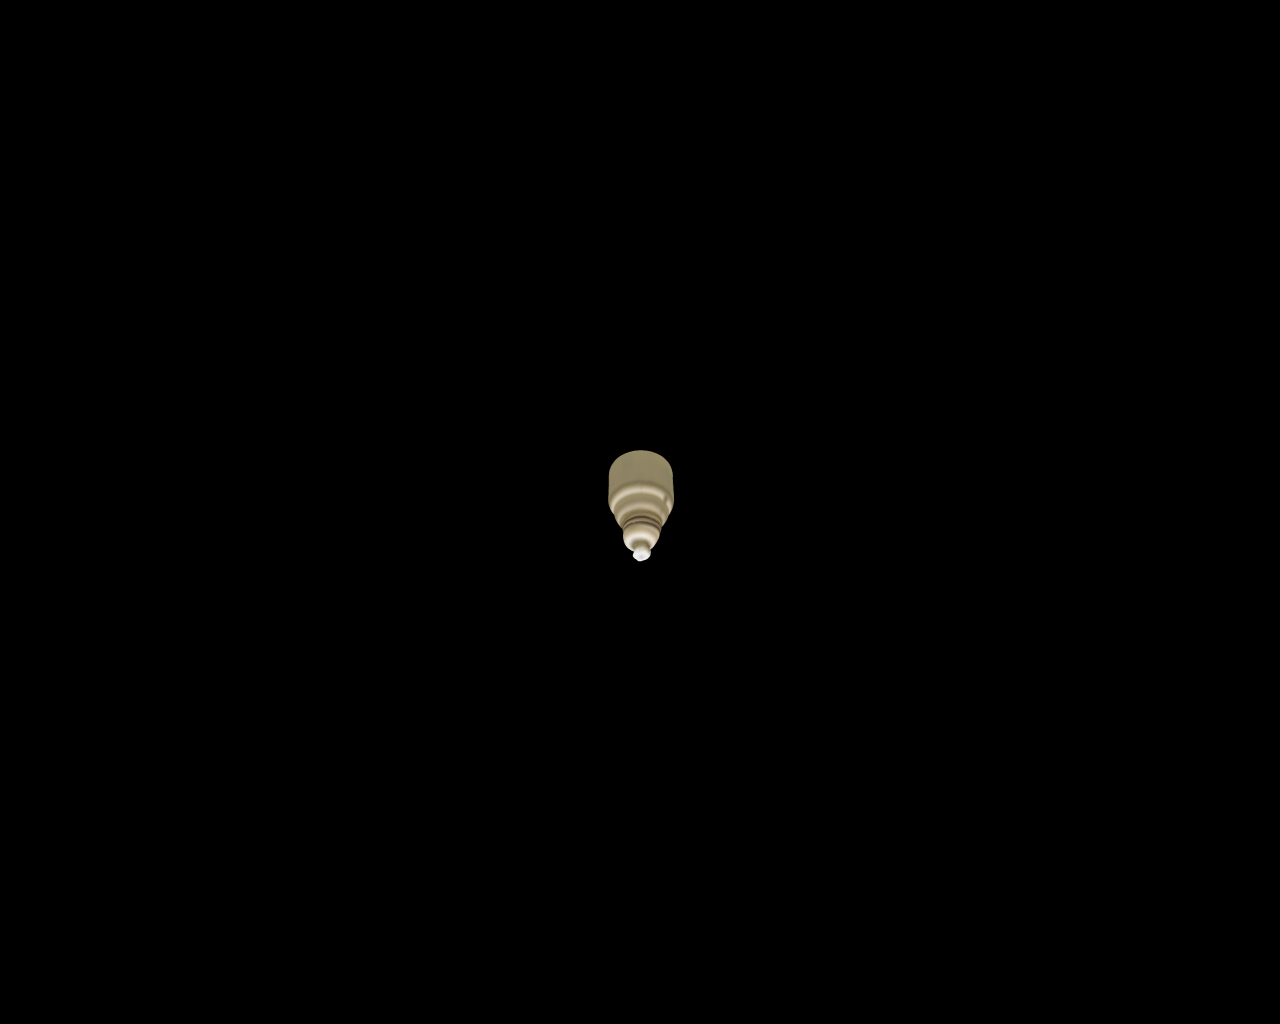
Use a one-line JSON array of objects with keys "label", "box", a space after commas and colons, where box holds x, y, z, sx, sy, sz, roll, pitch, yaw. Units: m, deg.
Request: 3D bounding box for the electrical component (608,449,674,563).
[{"label": "electrical component", "box": [0.001, -0.003, 0.650, 0.040, 0.078, 0.040, 0, -43, 0]}]
